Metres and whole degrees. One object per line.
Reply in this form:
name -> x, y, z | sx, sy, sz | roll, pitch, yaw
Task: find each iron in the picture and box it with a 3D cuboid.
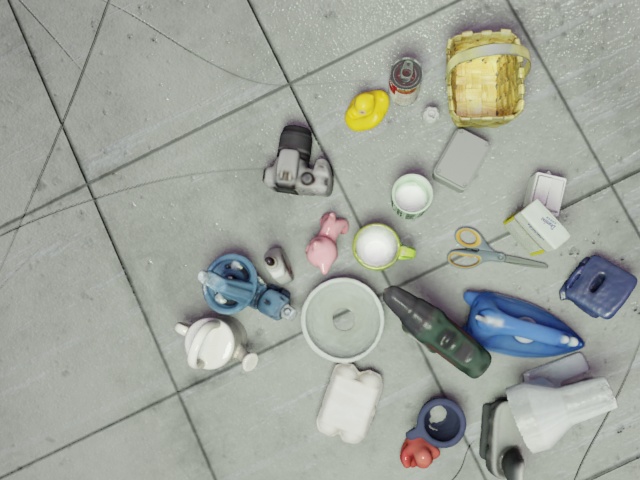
iron -> 0.399, 0.173, 1.096 | 0.258, 0.141, 0.119 | 13, 85, 6

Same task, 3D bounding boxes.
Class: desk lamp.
desk lamp -> 0.433, 0.289, 1.044 | 0.203, 0.213, 0.118 | -23, 82, 2

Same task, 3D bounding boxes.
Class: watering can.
watering can -> -0.203, 0.202, 1.115 | 0.172, 0.194, 0.101 | 1, 84, 5

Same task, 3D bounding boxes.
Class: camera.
camera -> -0.041, -0.166, 1.187 | 0.143, 0.101, 0.137 | 7, 85, 6

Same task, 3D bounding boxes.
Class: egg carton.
egg carton -> 0.060, 0.325, 1.144 | 0.107, 0.069, 0.150 | 18, 86, 6

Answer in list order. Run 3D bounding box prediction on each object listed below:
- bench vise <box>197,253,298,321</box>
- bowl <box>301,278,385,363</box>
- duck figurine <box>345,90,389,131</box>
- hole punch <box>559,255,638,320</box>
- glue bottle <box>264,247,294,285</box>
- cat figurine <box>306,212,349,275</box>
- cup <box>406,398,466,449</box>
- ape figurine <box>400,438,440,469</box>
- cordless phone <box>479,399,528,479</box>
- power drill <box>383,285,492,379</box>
bench vise -> -0.143, 0.089, 1.109 | 0.207, 0.220, 0.121 | 8, 85, 6
bowl -> 0.047, 0.161, 1.159 | 0.167, 0.075, 0.167 | 0, 84, 5
duck figurine -> 0.098, -0.280, 1.195 | 0.104, 0.086, 0.077 | -36, 82, 0
hole punch -> 0.540, 0.093, 1.118 | 0.101, 0.091, 0.109 | 37, 88, 7
glue bottle -> -0.087, 0.048, 1.132 | 0.037, 0.173, 0.078 | -25, 82, 2
cat figurine -> 0.011, 0.004, 1.156 | 0.067, 0.118, 0.128 | 17, 86, 7
cup -> 0.220, 0.354, 1.115 | 0.117, 0.095, 0.091 | -24, 83, 2
ape figurine -> 0.195, 0.416, 1.112 | 0.077, 0.092, 0.076 | 1, 84, 5
cordless phone -> 0.357, 0.377, 1.056 | 0.094, 0.185, 0.148 | 1, 84, 5
power drill -> 0.209, 0.167, 1.078 | 0.229, 0.208, 0.075 | 37, 88, 7
